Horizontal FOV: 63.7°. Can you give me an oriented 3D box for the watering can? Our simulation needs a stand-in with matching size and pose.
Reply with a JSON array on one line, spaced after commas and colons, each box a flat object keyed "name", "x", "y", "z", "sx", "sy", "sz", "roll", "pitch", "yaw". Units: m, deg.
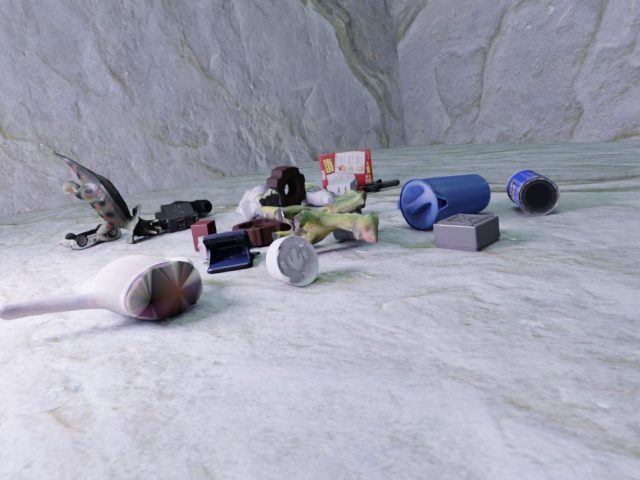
[{"name": "watering can", "x": -0.369, "y": 0.096, "z": 0.944, "sx": 0.224, "sy": 0.103, "sz": 0.351, "roll": 5, "pitch": 18, "yaw": 41}]

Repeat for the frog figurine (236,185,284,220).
[{"name": "frog figurine", "x": -0.203, "y": -0.119, "z": 1.746, "sx": 0.136, "sy": 0.124, "sz": 0.159, "roll": 23, "pitch": -17, "yaw": -33}]

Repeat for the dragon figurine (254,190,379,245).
[{"name": "dragon figurine", "x": 0.004, "y": -0.064, "z": 1.268, "sx": 0.244, "sy": 0.120, "sz": 0.415, "roll": -21, "pitch": 27, "yaw": -20}]
